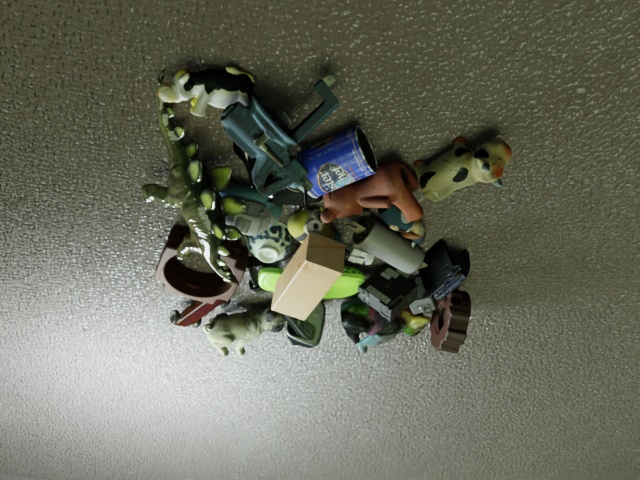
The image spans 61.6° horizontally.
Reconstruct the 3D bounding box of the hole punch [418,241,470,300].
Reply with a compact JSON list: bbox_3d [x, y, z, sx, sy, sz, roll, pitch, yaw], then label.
[{"bbox_3d":[0.313,0.081,1.322,0.092,0.116,0.142,19,134,-28],"label":"hole punch"}]

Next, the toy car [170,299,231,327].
[{"bbox_3d":[-0.333,0.186,1.482,0.089,0.053,0.202,17,139,-44],"label":"toy car"}]

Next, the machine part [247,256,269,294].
[{"bbox_3d":[-0.157,0.096,1.398,0.084,0.039,0.138,-2,137,11],"label":"machine part"}]

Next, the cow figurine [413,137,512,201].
[{"bbox_3d":[0.290,-0.141,1.083,0.195,0.127,0.085,-27,132,29],"label":"cow figurine"}]

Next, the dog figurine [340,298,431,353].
[{"bbox_3d":[0.186,0.209,1.460,0.219,0.108,0.191,-23,128,17],"label":"dog figurine"}]

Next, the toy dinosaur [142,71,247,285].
[{"bbox_3d":[-0.261,-0.101,1.112,0.199,0.105,0.470,-7,117,36],"label":"toy dinosaur"}]

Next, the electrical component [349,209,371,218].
[{"bbox_3d":[0.071,-0.078,1.226,0.094,0.021,0.063,2,136,-1],"label":"electrical component"}]

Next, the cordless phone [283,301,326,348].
[{"bbox_3d":[-0.058,0.183,1.406,0.089,0.147,0.184,-8,136,22],"label":"cordless phone"}]

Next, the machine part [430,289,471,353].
[{"bbox_3d":[0.336,0.207,1.401,0.056,0.179,0.179,11,135,-3],"label":"machine part"}]

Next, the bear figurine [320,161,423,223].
[{"bbox_3d":[0.105,-0.088,1.148,0.196,0.120,0.131,-24,136,28],"label":"bear figurine"}]

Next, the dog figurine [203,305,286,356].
[{"bbox_3d":[-0.201,0.223,1.469,0.190,0.121,0.172,-35,155,25],"label":"dog figurine"}]

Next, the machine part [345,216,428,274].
[{"bbox_3d":[0.164,0.013,1.277,0.243,0.079,0.079,29,129,-24],"label":"machine part"}]

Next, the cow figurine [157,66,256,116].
[{"bbox_3d":[-0.206,-0.277,0.981,0.167,0.068,0.098,8,123,-27],"label":"cow figurine"}]

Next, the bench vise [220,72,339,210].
[{"bbox_3d":[-0.050,-0.197,0.980,0.240,0.129,0.223,-41,106,11],"label":"bench vise"}]

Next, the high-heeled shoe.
[{"bbox_3d":[-0.085,-0.159,1.138,0.086,0.145,0.248,-16,164,34],"label":"high-heeled shoe"}]

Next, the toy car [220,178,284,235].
[{"bbox_3d":[-0.160,-0.065,1.188,0.162,0.103,0.109,15,133,-16],"label":"toy car"}]

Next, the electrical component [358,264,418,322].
[{"bbox_3d":[0.179,0.124,1.350,0.134,0.115,0.058,-35,144,-26],"label":"electrical component"}]

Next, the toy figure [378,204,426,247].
[{"bbox_3d":[0.196,-0.037,1.229,0.154,0.058,0.064,34,90,-30],"label":"toy figure"}]

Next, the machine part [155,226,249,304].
[{"bbox_3d":[-0.291,0.058,1.328,0.201,0.087,0.201,19,134,-16],"label":"machine part"}]

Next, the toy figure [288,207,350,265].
[{"bbox_3d":[-0.003,-0.001,1.266,0.089,0.082,0.180,-23,133,20],"label":"toy figure"}]
